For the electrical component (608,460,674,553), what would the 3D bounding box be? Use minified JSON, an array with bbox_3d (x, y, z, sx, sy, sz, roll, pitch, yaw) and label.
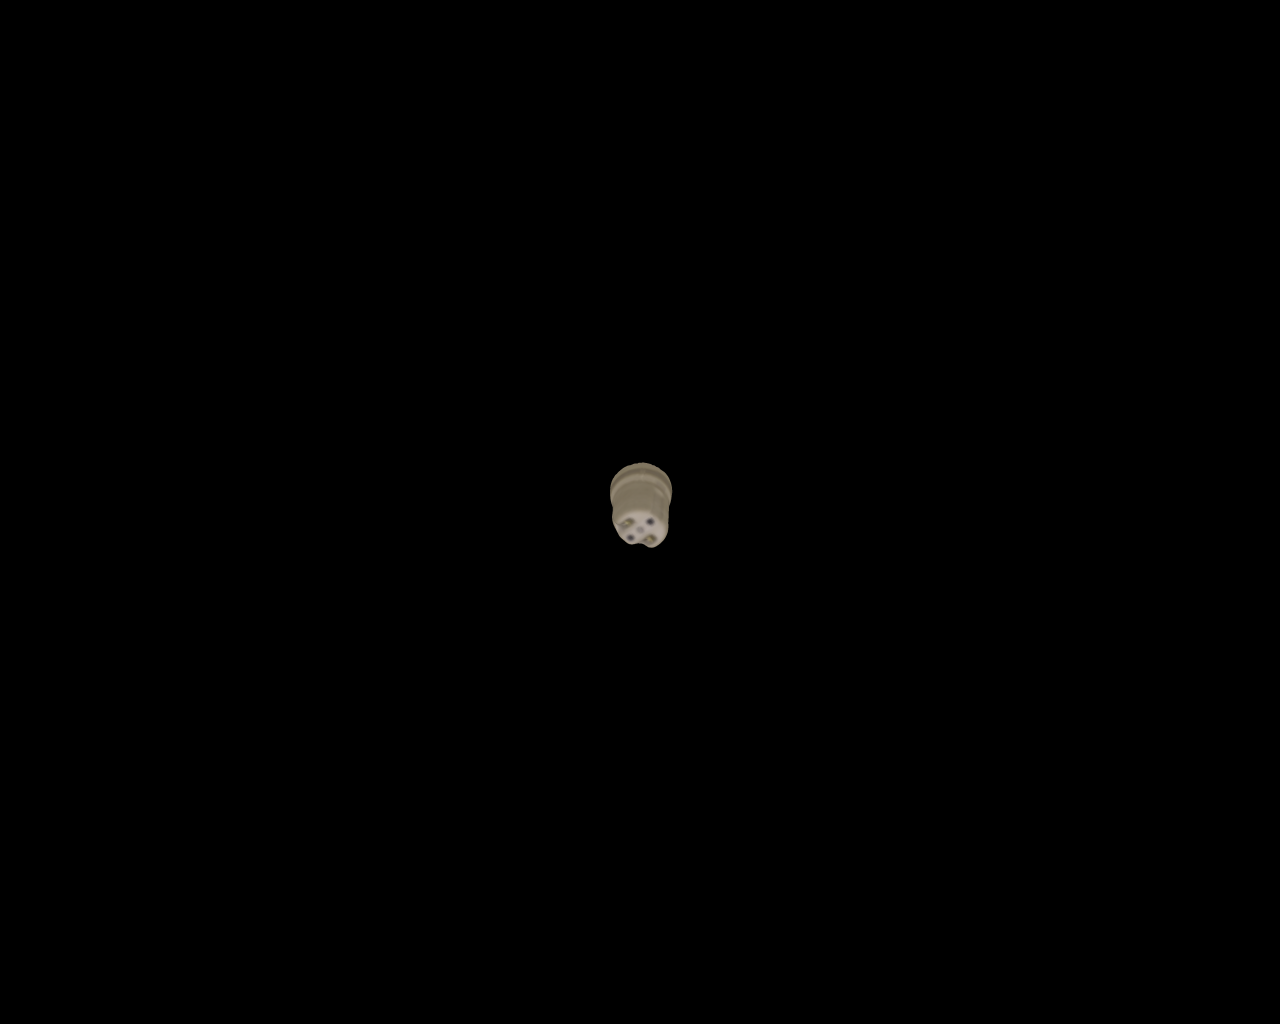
[{"bbox_3d":[0.001,-0.003,0.650,0.040,0.040,0.046,0,36,0],"label":"electrical component"}]
